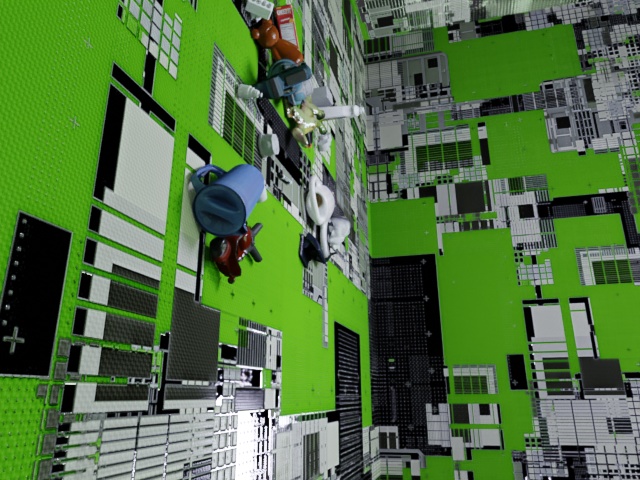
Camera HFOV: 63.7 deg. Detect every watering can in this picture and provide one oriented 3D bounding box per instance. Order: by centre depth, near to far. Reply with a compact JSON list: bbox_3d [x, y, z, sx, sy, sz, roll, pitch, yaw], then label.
[{"bbox_3d":[0.007,-0.112,2.223,0.227,0.104,0.345,-41,122,-72],"label":"watering can"}]

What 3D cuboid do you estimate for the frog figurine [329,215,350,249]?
[{"bbox_3d":[0.078,-0.035,2.472,0.137,0.122,0.160,11,81,-41],"label":"frog figurine"}]

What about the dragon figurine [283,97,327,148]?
[{"bbox_3d":[-0.077,-0.538,2.103,0.239,0.121,0.419,43,34,-57],"label":"dragon figurine"}]
